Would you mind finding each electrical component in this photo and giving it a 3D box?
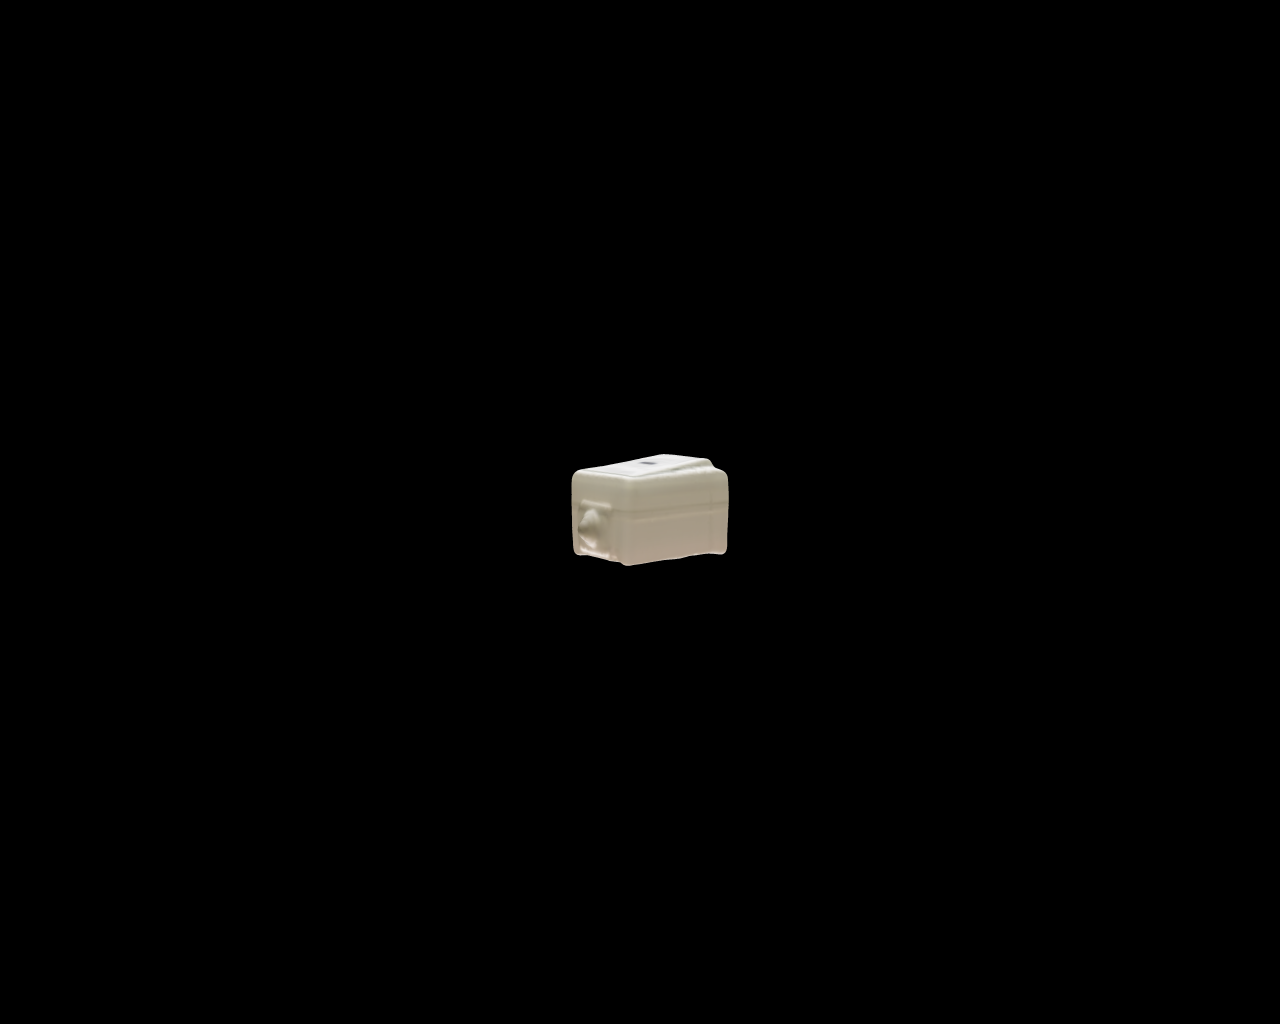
[{"bbox_3d":[0.001,-0.003,0.650,0.096,0.061,0.062,-6,9,-36],"label":"electrical component"}]
